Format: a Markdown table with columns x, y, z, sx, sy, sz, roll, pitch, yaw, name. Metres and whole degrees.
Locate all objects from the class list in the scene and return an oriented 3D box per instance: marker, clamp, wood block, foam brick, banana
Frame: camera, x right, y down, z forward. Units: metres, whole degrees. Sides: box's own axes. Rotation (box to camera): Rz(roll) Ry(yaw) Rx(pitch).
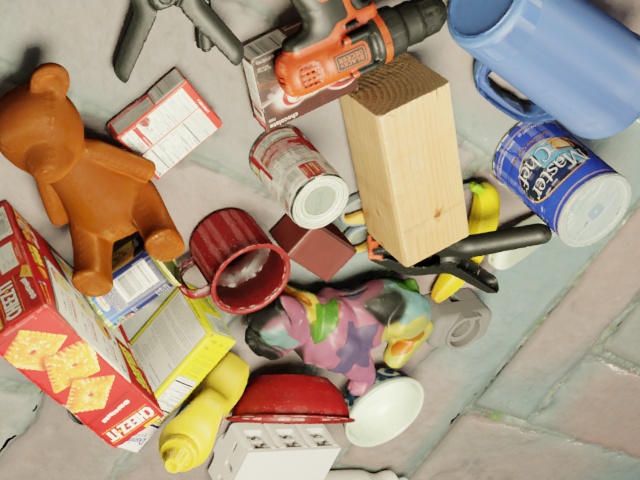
| x | y | z | sx | sy | sz | roll | pitch | yaw | name |
| --- | --- | --- | --- | --- | --- | --- | --- | --- | --- |
| -0.109 | -0.227 | 0.979 | 0.020 | 0.020 | 0.121 | -19 | 133 | -20 | marker |
| -0.127 | -0.218 | 0.949 | 0.120 | 0.039 | 0.171 | -6 | 131 | -13 | clamp |
| 0.094 | -0.085 | 1.170 | 0.090 | 0.090 | 0.206 | -27 | 131 | -15 | wood block |
| 0.161 | 0.013 | 1.279 | 0.209 | 0.036 | 0.165 | 9 | 150 | -20 | clamp |
| -0.008 | 0.001 | 1.214 | 0.051 | 0.053 | 0.078 | -48 | 132 | 9 | foam brick |
| 0.189 | -0.004 | 1.355 | 0.069 | 0.037 | 0.198 | -10 | 133 | -26 | banana |

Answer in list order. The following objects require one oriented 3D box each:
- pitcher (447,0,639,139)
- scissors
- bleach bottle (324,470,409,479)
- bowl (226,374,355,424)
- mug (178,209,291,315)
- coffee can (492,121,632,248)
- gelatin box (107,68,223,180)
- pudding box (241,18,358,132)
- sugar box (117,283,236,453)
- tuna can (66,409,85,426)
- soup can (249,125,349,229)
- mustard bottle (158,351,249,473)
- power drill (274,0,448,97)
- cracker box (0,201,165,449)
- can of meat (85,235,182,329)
| x | y | z | sx | sy | sz | roll | pitch | yaw | name |
| --- | --- | --- | --- | --- | --- | --- | --- | --- | --- |
| 0.243 | -0.207 | 1.165 | 0.242 | 0.145 | 0.149 | 22 | 99 | -39 | pitcher |
| 0.103 | -0.029 | 1.292 | 0.201 | 0.016 | 0.096 | -5 | 129 | -31 | scissors |
| 0.033 | 0.373 | 1.553 | 0.250 | 0.068 | 0.103 | -2 | 126 | -36 | bleach bottle |
| -0.036 | 0.198 | 1.327 | 0.162 | 0.055 | 0.162 | 1 | 167 | 0 | bowl |
| -0.101 | 0.025 | 1.152 | 0.117 | 0.082 | 0.093 | -28 | 136 | -12 | mug |
| 0.290 | -0.072 | 1.287 | 0.102 | 0.140 | 0.103 | -18 | 134 | -20 | coffee can |
| -0.150 | -0.113 | 1.041 | 0.089 | 0.030 | 0.073 | -39 | 138 | 1 | gelatin box |
| -0.020 | -0.172 | 1.070 | 0.113 | 0.039 | 0.090 | -26 | 136 | -14 | pudding box |
| -0.179 | 0.143 | 1.192 | 0.176 | 0.093 | 0.048 | -49 | 136 | 13 | sugar box |
| -0.240 | 0.165 | 1.175 | 0.086 | 0.086 | 0.033 | -49 | 138 | 11 | tuna can |
| -0.023 | -0.066 | 1.112 | 0.068 | 0.102 | 0.068 | -18 | 133 | -21 | soup can |
| -0.138 | 0.205 | 1.211 | 0.058 | 0.191 | 0.096 | 37 | 113 | -3 | mustard bottle |
| 0.024 | -0.244 | 0.993 | 0.184 | 0.057 | 0.187 | -27 | 120 | -15 | power drill |
| -0.255 | 0.087 | 1.041 | 0.072 | 0.164 | 0.213 | -34 | 137 | -2 | cracker box |
| -0.193 | 0.038 | 1.089 | 0.084 | 0.102 | 0.057 | -35 | 106 | 0 | can of meat |
